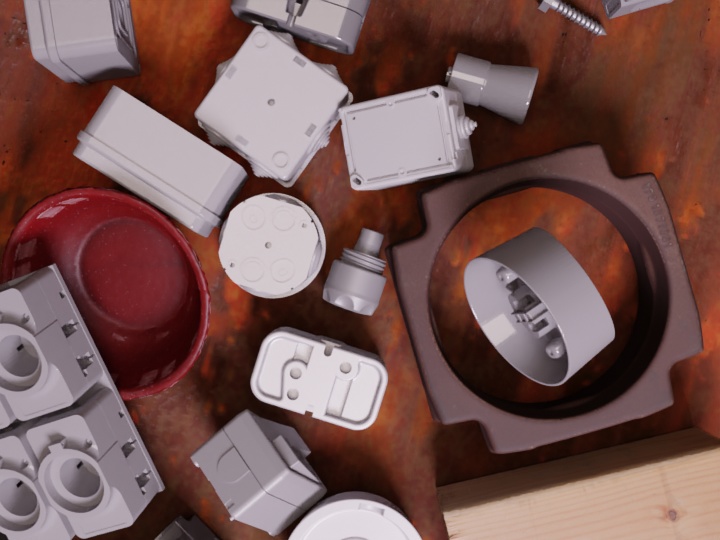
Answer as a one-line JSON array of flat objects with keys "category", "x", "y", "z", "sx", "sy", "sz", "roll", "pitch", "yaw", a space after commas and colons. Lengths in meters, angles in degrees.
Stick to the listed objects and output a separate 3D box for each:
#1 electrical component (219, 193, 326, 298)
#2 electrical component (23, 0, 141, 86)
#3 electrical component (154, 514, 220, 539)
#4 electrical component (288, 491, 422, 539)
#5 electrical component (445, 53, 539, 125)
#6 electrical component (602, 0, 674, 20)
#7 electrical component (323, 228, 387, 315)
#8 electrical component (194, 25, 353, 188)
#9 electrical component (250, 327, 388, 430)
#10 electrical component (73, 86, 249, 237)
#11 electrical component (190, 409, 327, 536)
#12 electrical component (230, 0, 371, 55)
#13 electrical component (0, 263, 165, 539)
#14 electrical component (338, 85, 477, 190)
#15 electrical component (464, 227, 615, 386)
[{"category": "electrical component", "x": -0.066, "y": -0.018, "z": 0.805, "sx": 0.080, "sy": 0.051, "sz": 0.080, "roll": 0, "pitch": 91, "yaw": 0}, {"category": "electrical component", "x": -0.199, "y": -0.181, "z": 0.773, "sx": 0.057, "sy": 0.113, "sz": 0.078, "roll": -8, "pitch": 91, "yaw": -2}, {"category": "electrical component", "x": -0.165, "y": 0.256, "z": 0.790, "sx": 0.150, "sy": 0.089, "sz": 0.061, "roll": -45, "pitch": 90, "yaw": 1}, {"category": "electrical component", "x": -0.003, "y": 0.218, "z": 0.803, "sx": 0.108, "sy": 0.060, "sz": 0.108, "roll": 0, "pitch": 91, "yaw": 0}, {"category": "electrical component", "x": 0.097, "y": -0.139, "z": 0.809, "sx": 0.065, "sy": 0.044, "sz": 0.044, "roll": 17, "pitch": 91, "yaw": 5}, {"category": "electrical component", "x": 0.185, "y": -0.286, "z": 0.773, "sx": 0.060, "sy": 0.105, "sz": 0.186, "roll": -16, "pitch": 91, "yaw": 1}, {"category": "electrical component", "x": 0.000, "y": 0.000, "z": 0.809, "sx": 0.043, "sy": 0.043, "sz": 0.062, "roll": 19, "pitch": 90, "yaw": 0}, {"category": "electrical component", "x": -0.065, "y": -0.123, "z": 0.805, "sx": 0.100, "sy": 0.048, "sz": 0.099, "roll": 35, "pitch": 90, "yaw": 0}, {"category": "electrical component", "x": -0.029, "y": 0.079, "z": 0.802, "sx": 0.095, "sy": 0.059, "sz": 0.053, "roll": 17, "pitch": 91, "yaw": 0}, {"category": "electrical component", "x": -0.145, "y": -0.077, "z": 0.792, "sx": 0.113, "sy": 0.078, "sz": 0.057, "roll": 32, "pitch": 88, "yaw": 0}, {"category": "electrical component", "x": -0.067, "y": 0.148, "z": 0.790, "sx": 0.061, "sy": 0.096, "sz": 0.061, "roll": -40, "pitch": 61, "yaw": 1}, {"category": "electrical component", "x": -0.041, "y": -0.205, "z": 0.801, "sx": 0.095, "sy": 0.053, "sz": 0.059, "roll": 18, "pitch": 91, "yaw": 0}, {"category": "electrical component", "x": -0.235, "y": 0.104, "z": 0.771, "sx": 0.105, "sy": 0.060, "sz": 0.186, "roll": -19, "pitch": 103, "yaw": 18}, {"category": "electrical component", "x": 0.042, "y": -0.096, "z": 0.787, "sx": 0.096, "sy": 0.061, "sz": 0.061, "roll": -9, "pitch": 91, "yaw": 22}, {"category": "electrical component", "x": 0.116, "y": 0.023, "z": 0.700, "sx": 0.064, "sy": 0.099, "sz": 0.099, "roll": -34, "pitch": 90, "yaw": -6}]
